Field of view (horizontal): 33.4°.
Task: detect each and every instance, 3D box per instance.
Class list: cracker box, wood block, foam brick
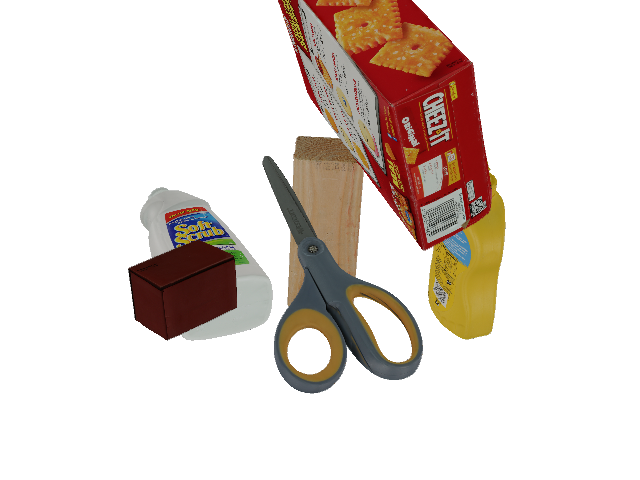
[{"bbox_3d":[0.045,-0.123,0.813,0.072,0.214,0.164,-28,-39,-6],"label":"cracker box"},{"bbox_3d":[0.006,-0.023,1.393,0.090,0.206,0.091,4,25,0],"label":"wood block"},{"bbox_3d":[-0.117,0.041,0.918,0.078,0.051,0.053,-24,32,-35],"label":"foam brick"}]

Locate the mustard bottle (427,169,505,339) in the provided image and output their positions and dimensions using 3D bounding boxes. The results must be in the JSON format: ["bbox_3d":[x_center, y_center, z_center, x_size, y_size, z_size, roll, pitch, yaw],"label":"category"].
[{"bbox_3d":[0.151,0.001,1.091,0.058,0.192,0.096,-10,37,-15],"label":"mustard bottle"}]

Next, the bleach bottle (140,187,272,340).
[{"bbox_3d":[-0.140,0.009,1.128,0.102,0.068,0.251,-9,31,-23],"label":"bleach bottle"}]

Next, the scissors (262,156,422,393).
[{"bbox_3d":[-0.016,0.022,0.673,0.096,0.016,0.202,-28,53,-22],"label":"scissors"}]
